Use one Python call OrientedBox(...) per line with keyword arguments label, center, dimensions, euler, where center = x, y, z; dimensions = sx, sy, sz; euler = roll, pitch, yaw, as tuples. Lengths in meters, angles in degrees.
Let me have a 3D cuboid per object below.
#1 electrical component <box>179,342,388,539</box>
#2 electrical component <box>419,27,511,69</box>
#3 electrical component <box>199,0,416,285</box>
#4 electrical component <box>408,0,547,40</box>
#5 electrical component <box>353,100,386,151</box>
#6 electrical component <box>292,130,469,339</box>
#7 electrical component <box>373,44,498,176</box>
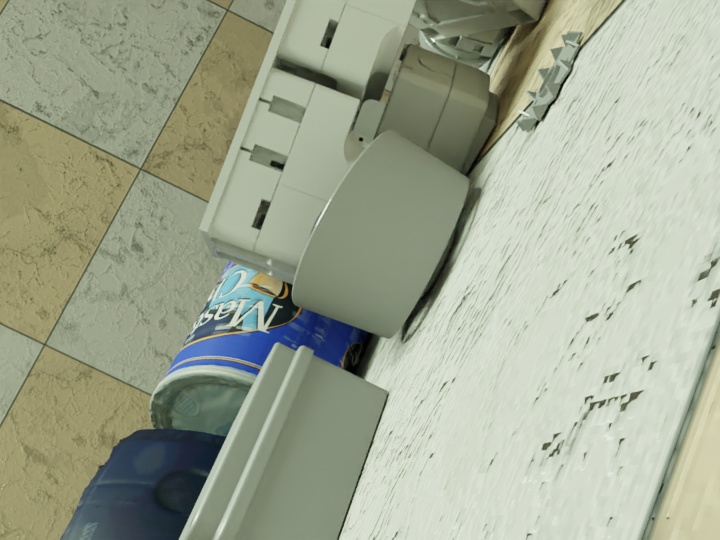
OrientedBox(label="electrical component", center=(-0.039, 0.099, 0.488), dimensions=(0.078, 0.057, 0.113), euler=(-60, 6, 47))
OrientedBox(label="electrical component", center=(0.076, -0.178, 0.759), dimensions=(0.057, 0.058, 0.078), euler=(118, 159, -46))
OrientedBox(label="electrical component", center=(-0.022, -0.090, 0.581), dimensions=(0.105, 0.060, 0.186), euler=(124, 166, -82))
OrientedBox(label="electrical component", center=(0.046, -0.190, 0.635), dimensions=(0.109, 0.109, 0.056), euler=(8, 73, 58))
OrientedBox(label="electrical component", center=(-0.006, -0.065, 0.744), dimensions=(0.056, 0.109, 0.108), euler=(-64, 3, -40))
OrientedBox(label="electrical component", center=(0.011, -0.017, 0.533), dimensions=(0.099, 0.064, 0.099), euler=(-63, 4, 8))
OrientedBox(label="electrical component", center=(0.036, -0.069, 0.613), dimensions=(0.061, 0.061, 0.096), euler=(-73, 4, -63))
